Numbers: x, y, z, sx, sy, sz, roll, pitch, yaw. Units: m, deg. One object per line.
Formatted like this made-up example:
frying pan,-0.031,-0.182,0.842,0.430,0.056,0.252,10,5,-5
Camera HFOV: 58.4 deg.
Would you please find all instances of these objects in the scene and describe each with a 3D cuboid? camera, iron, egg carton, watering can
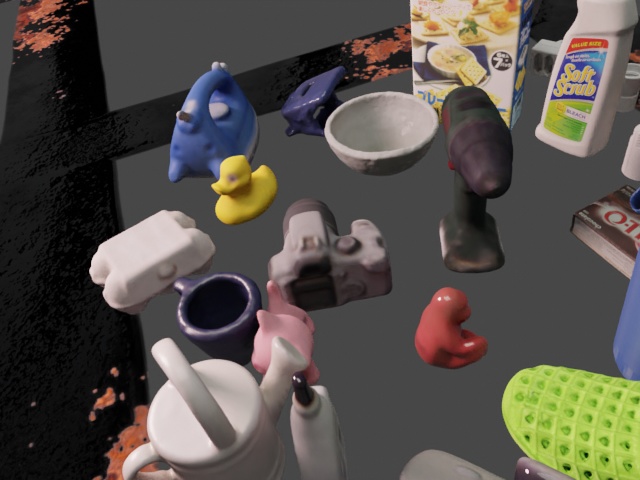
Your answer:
camera,0.006,0.003,0.701,0.143,0.101,0.136,-11,44,1
iron,-0.168,-0.206,0.917,0.118,0.142,0.258,0,45,12
egg carton,-0.215,0.027,0.742,0.150,0.069,0.107,-33,48,-21
watering can,-0.092,0.150,0.504,0.100,0.194,0.173,20,52,28

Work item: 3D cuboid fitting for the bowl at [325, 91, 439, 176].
bowl,0.093,-0.147,0.853,0.167,0.075,0.167,-6,44,6

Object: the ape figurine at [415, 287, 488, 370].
ape figurine,0.135,0.087,0.596,0.076,0.092,0.077,-13,44,-2

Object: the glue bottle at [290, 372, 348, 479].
glue bottle,-0.004,0.162,0.489,0.037,0.173,0.078,-7,44,5

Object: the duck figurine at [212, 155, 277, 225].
duck figurine,-0.111,-0.083,0.821,0.077,0.086,0.105,30,57,34

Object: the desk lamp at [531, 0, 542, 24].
desk lamp,0.258,-0.348,0.924,0.202,0.214,0.118,18,51,27

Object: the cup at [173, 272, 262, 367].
cup,-0.112,0.093,0.637,0.117,0.095,0.092,24,54,31

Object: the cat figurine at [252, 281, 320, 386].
cat figurine,-0.040,0.100,0.599,0.067,0.118,0.127,-12,44,-1

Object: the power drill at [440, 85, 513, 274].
power drill,0.177,-0.064,0.656,0.075,0.209,0.229,-4,45,7

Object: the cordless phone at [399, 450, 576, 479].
cordless phone,0.130,0.189,0.427,0.147,0.185,0.094,18,51,27

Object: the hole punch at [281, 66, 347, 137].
hole punch,-0.009,-0.231,0.946,0.100,0.091,0.109,10,48,21
